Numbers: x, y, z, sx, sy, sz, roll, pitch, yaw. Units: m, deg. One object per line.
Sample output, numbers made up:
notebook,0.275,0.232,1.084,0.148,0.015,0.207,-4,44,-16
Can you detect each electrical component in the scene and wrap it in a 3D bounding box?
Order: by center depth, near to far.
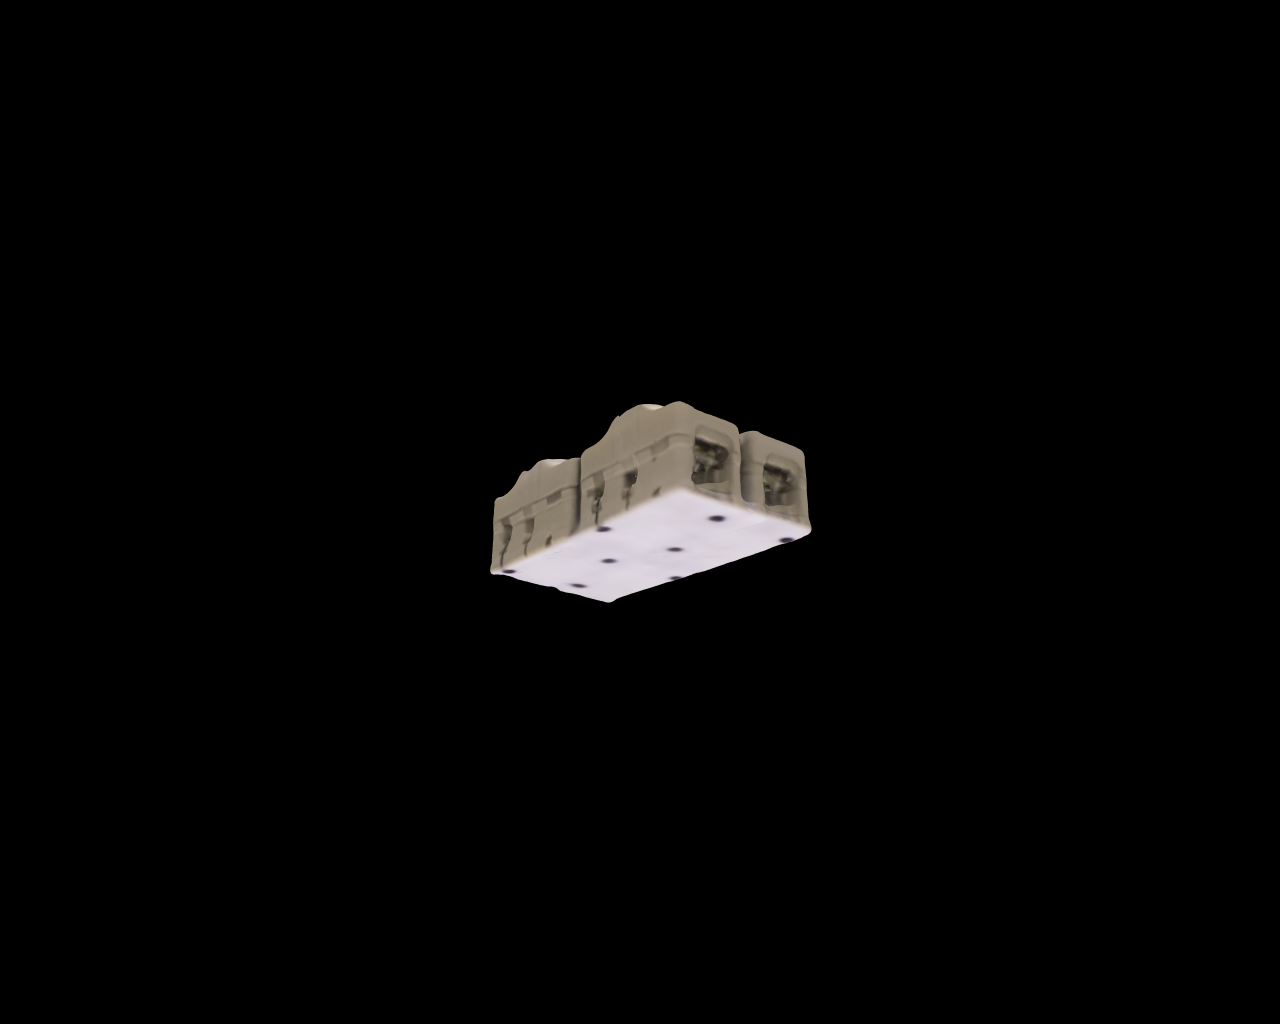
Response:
electrical component,0.001,-0.003,0.650,0.105,0.060,0.186,17,-27,-37
